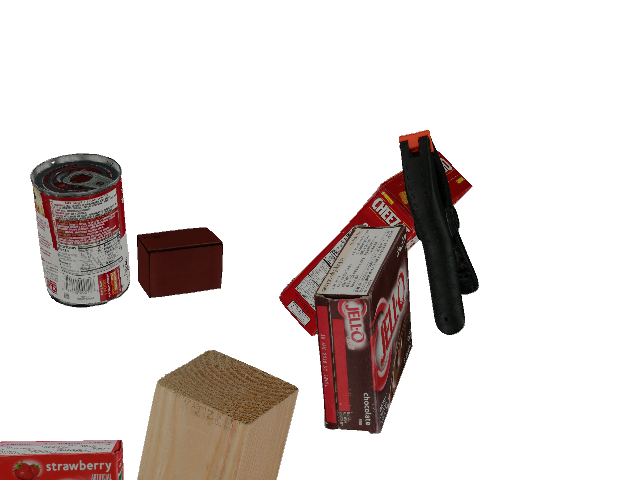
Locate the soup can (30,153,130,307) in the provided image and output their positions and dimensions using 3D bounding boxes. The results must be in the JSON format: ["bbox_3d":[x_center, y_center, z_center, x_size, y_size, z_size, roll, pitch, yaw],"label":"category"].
[{"bbox_3d":[-0.185,-0.007,0.830,0.068,0.102,0.068,0,30,0],"label":"soup can"}]

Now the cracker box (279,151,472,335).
[{"bbox_3d":[0.063,0.001,1.272,0.214,0.072,0.164,-48,-7,33],"label":"cracker box"}]

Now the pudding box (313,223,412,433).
[{"bbox_3d":[0.029,0.050,0.655,0.039,0.090,0.113,2,23,13],"label":"pudding box"}]

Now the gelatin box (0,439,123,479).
[{"bbox_3d":[-0.147,0.142,0.550,0.089,0.073,0.030,0,5,-3],"label":"gelatin box"}]

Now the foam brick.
[{"bbox_3d":[-0.144,0.021,1.088,0.078,0.051,0.053,-7,21,-21],"label":"foam brick"}]

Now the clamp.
[{"bbox_3d":[0.100,-0.006,0.916,0.039,0.171,0.120,-17,20,14],"label":"clamp"}]

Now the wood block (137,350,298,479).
[{"bbox_3d":[-0.097,0.210,0.897,0.090,0.206,0.090,21,21,20],"label":"wood block"}]
